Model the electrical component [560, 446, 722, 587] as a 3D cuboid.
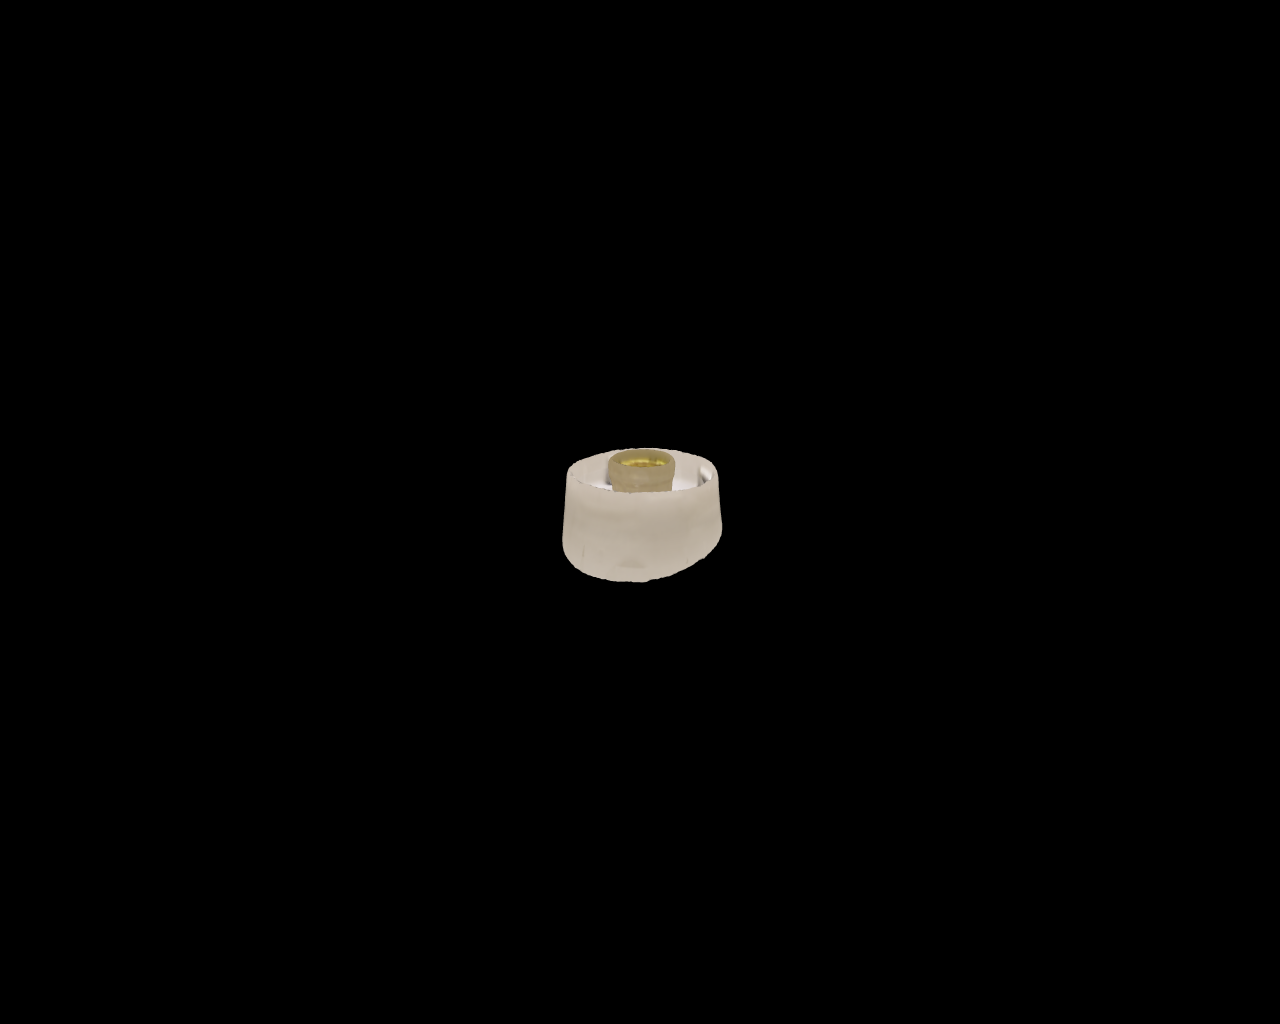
[{"bbox_3d":[0.001,-0.003,0.650,0.099,0.064,0.099,0,20,0],"label":"electrical component"}]
